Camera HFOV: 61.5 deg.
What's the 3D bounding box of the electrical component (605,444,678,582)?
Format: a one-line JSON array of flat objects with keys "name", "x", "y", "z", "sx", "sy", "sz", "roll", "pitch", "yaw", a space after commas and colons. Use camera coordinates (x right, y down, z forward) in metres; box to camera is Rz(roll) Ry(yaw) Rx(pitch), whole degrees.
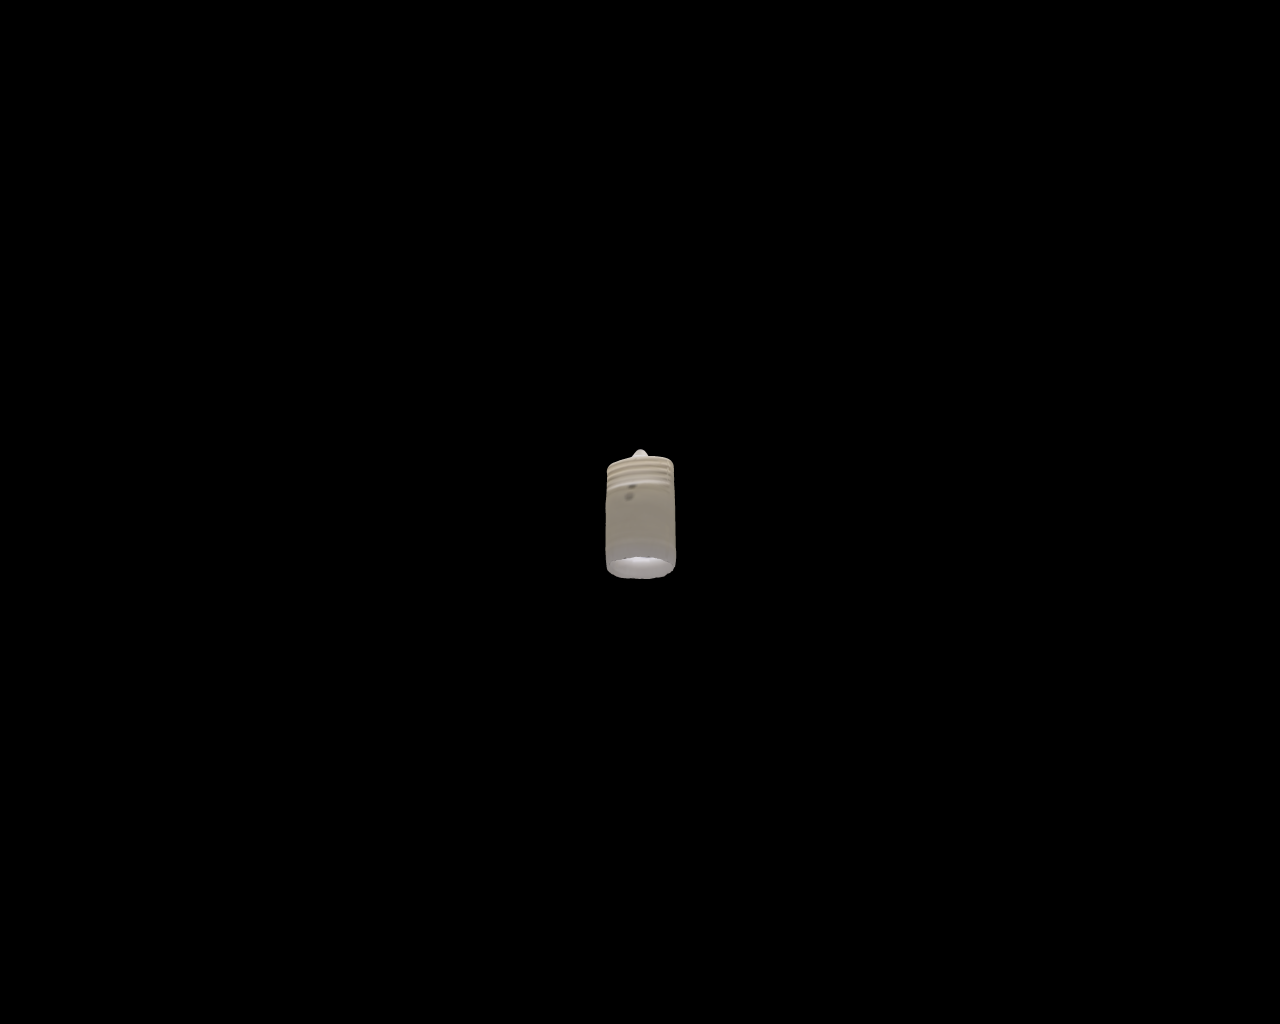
[{"name": "electrical component", "x": 0.001, "y": -0.003, "z": 0.650, "sx": 0.043, "sy": 0.081, "sz": 0.043, "roll": 0, "pitch": -22, "yaw": 0}]
